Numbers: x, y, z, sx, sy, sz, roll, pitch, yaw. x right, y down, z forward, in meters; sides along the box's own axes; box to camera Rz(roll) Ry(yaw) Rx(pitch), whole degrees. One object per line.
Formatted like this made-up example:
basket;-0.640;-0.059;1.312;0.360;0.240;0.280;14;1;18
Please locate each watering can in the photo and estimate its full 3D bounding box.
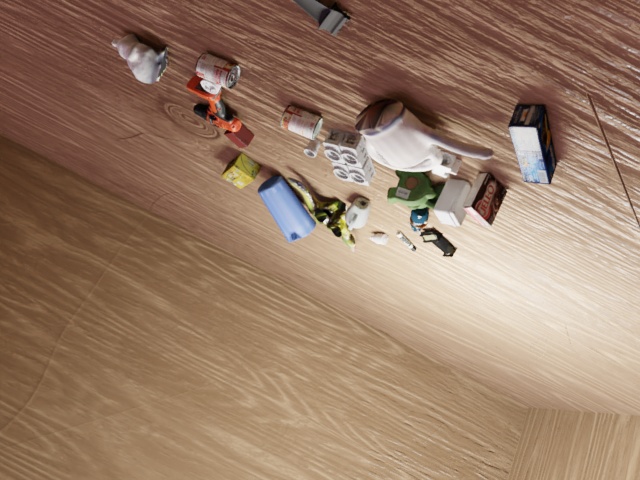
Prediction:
watering can;0.223;-0.245;1.230;0.221;0.105;0.347;40;159;-30

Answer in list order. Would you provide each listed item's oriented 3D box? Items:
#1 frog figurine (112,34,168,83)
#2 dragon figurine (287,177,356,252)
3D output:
frog figurine;-0.534;-0.532;1.497;0.159;0.122;0.138;19;-178;-10
dragon figurine;0.006;-0.098;1.954;0.407;0.123;0.242;42;166;-14
